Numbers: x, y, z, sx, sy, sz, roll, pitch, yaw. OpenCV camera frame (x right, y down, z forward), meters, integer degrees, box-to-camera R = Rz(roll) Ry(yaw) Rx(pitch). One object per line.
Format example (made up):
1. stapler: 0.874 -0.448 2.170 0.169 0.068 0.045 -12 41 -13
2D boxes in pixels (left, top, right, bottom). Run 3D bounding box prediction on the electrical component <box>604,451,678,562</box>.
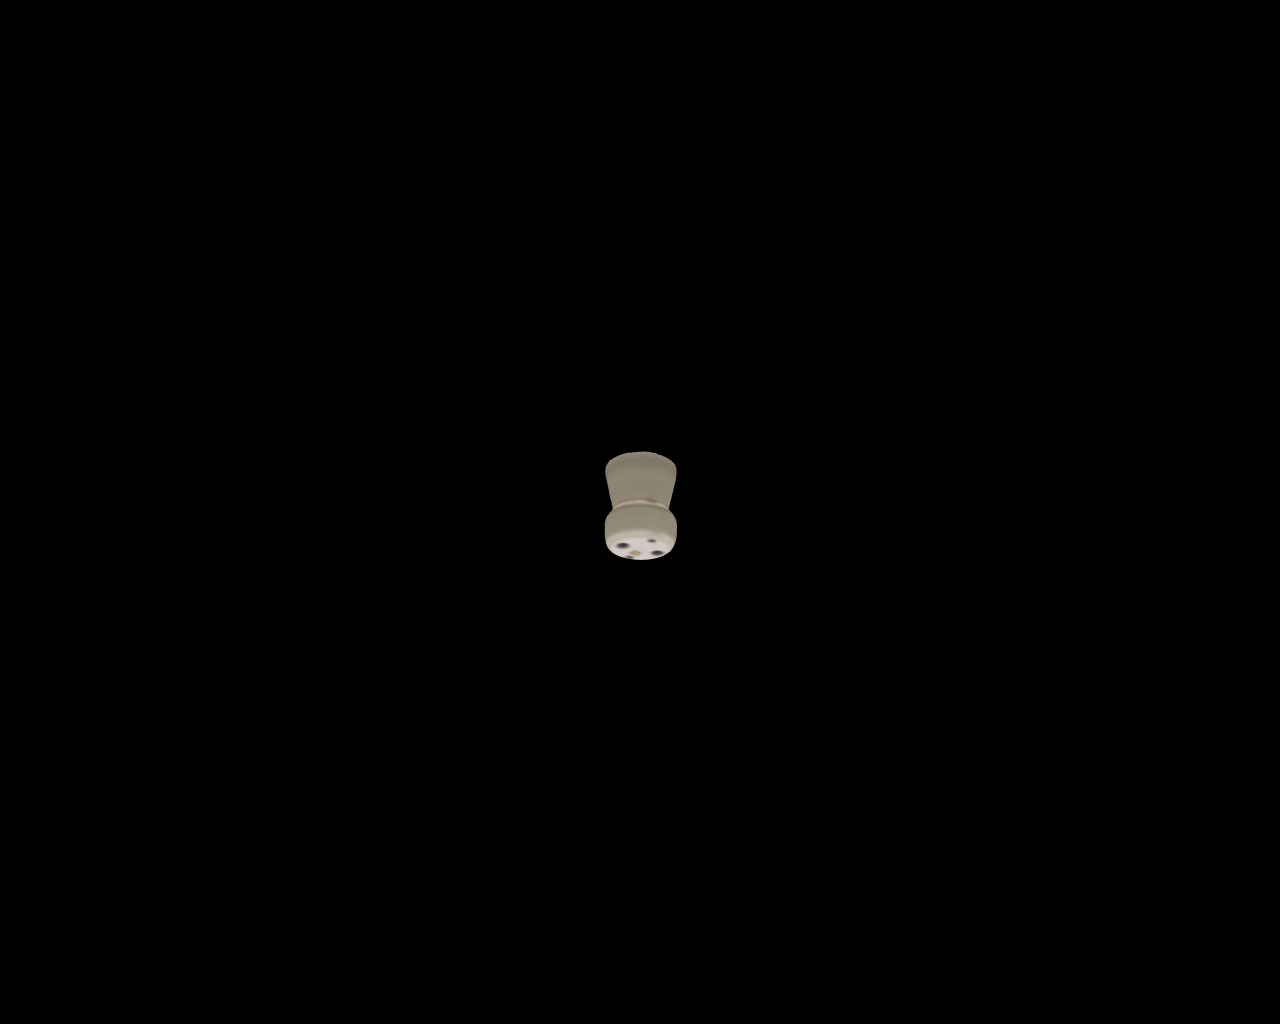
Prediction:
1. electrical component: 0.001 -0.003 0.650 0.045 0.055 0.044 0 -25 0
